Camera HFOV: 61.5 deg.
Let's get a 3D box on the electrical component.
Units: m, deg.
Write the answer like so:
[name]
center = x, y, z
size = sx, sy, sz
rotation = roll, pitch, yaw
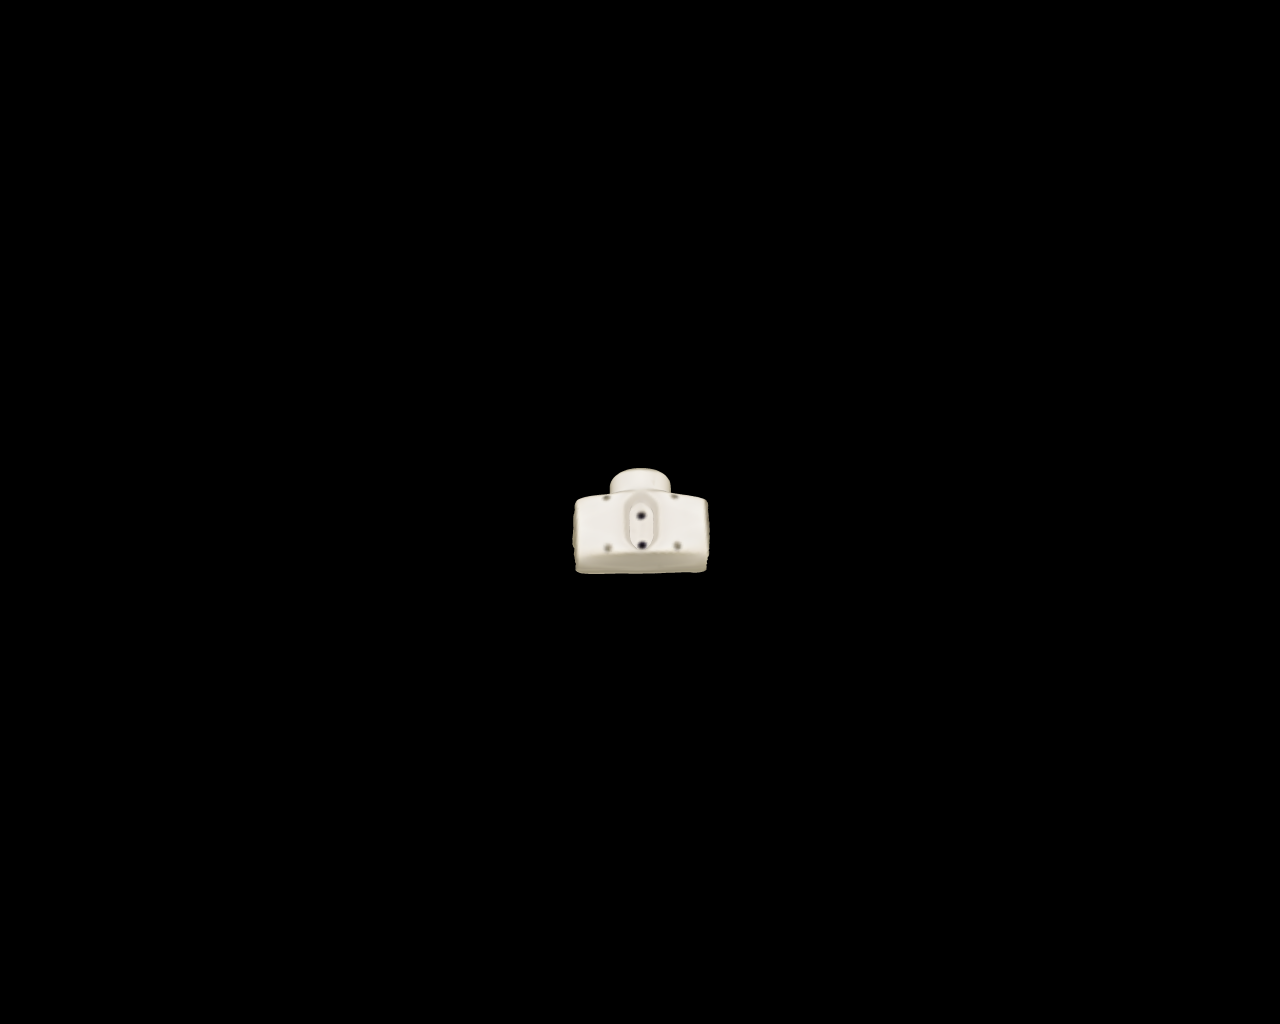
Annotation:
[electrical component]
center = 0.001, -0.003, 0.650
size = 0.077, 0.079, 0.043
rotation = 0, -25, 0
